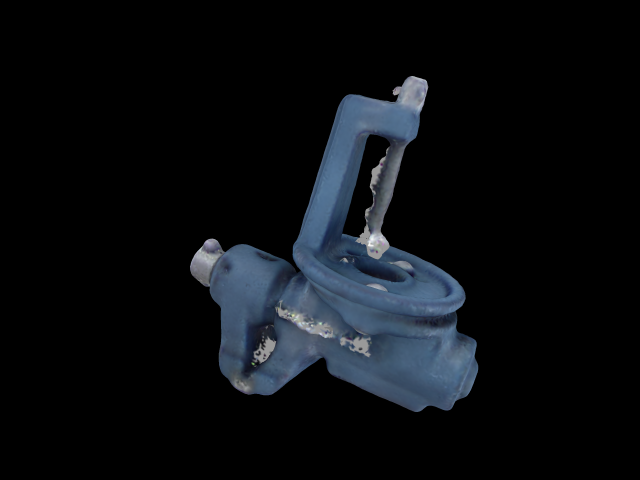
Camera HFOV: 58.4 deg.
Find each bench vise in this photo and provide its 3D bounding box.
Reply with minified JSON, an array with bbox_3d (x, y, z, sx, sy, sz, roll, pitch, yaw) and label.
[{"bbox_3d":[0.003,0.004,0.388,0.207,0.220,0.121,0,11,3],"label":"bench vise"}]
